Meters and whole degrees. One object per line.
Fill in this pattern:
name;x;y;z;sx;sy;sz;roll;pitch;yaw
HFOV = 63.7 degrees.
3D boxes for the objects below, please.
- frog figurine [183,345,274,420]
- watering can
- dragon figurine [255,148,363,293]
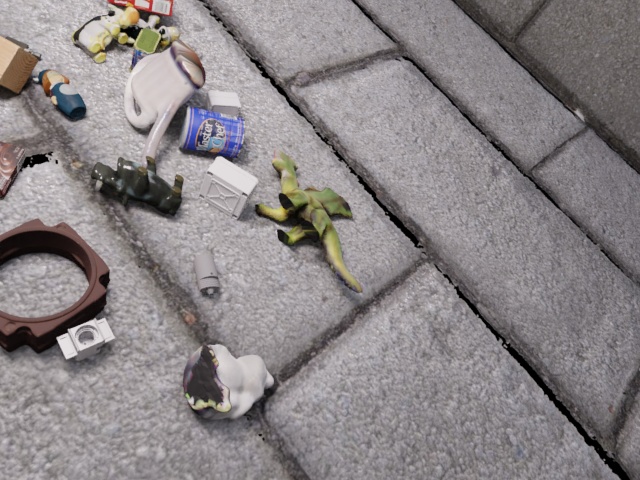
frog figurine;-0.166;0.254;0.939;0.139;0.122;0.158;48;12;22
watering can;-0.359;-0.330;1.194;0.102;0.223;0.355;37;24;-53
dragon figurine;0.004;-0.063;1.255;0.413;0.120;0.246;47;41;9
